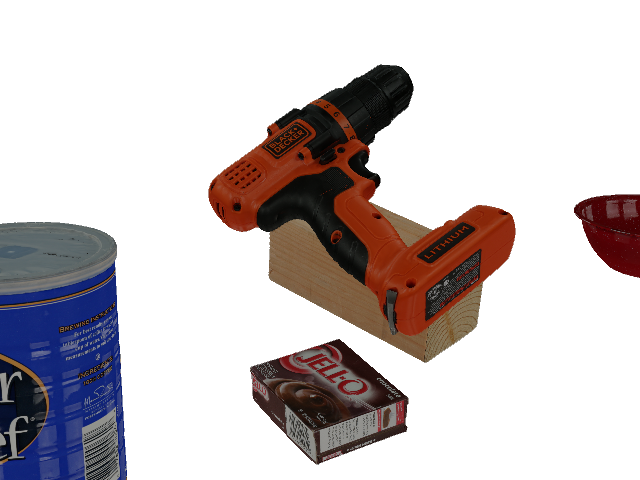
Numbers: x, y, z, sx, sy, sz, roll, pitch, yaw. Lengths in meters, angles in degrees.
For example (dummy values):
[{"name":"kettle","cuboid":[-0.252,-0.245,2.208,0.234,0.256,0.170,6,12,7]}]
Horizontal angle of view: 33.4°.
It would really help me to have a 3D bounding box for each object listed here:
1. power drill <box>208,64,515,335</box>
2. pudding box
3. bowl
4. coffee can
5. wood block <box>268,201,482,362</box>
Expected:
[{"name":"power drill","cuboid":[0.042,-0.034,0.745,0.184,0.057,0.188,-39,56,-19]},{"name":"pudding box","cuboid":[0.006,0.131,0.887,0.089,0.039,0.114,-16,31,-26]},{"name":"bowl","cuboid":[0.331,-0.001,1.055,0.162,0.055,0.162,1,17,0]},{"name":"coffee can","cuboid":[-0.152,0.071,0.544,0.103,0.140,0.103,0,16,0]},{"name":"wood block","cuboid":[0.052,0.028,1.074,0.206,0.091,0.090,27,38,34]}]
